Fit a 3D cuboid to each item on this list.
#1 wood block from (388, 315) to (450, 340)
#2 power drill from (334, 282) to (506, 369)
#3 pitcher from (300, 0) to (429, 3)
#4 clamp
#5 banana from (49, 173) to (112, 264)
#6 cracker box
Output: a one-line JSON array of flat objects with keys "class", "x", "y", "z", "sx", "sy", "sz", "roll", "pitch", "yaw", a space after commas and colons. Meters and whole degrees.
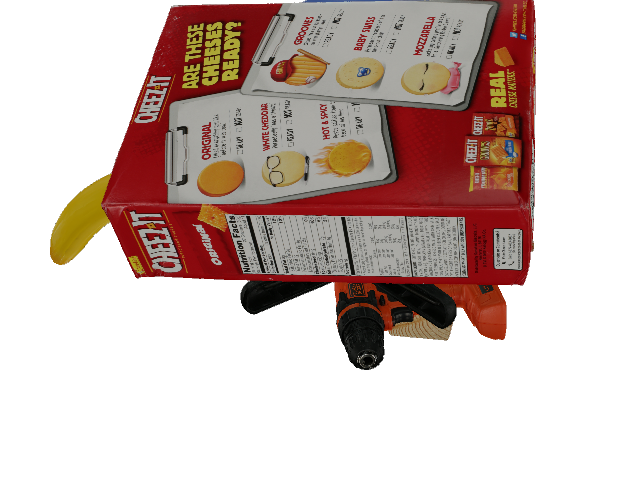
[{"class": "wood block", "x": 0.164, "y": 0.064, "z": 1.619, "sx": 0.091, "sy": 0.090, "sz": 0.206, "roll": 4, "pitch": 22, "yaw": 12}, {"class": "power drill", "x": 0.110, "y": 0.082, "z": 1.204, "sx": 0.187, "sy": 0.057, "sz": 0.184, "roll": -3, "pitch": 27, "yaw": -3}, {"class": "pitcher", "x": 0.024, "y": -0.181, "z": 1.075, "sx": 0.145, "sy": 0.149, "sz": 0.242, "roll": 15, "pitch": 38, "yaw": 35}, {"class": "clamp", "x": 0.040, "y": 0.018, "z": 0.888, "sx": 0.165, "sy": 0.036, "sz": 0.209, "roll": 8, "pitch": 23, "yaw": 11}, {"class": "banana", "x": -0.179, "y": -0.026, "z": 0.952, "sx": 0.198, "sy": 0.069, "sz": 0.037, "roll": -14, "pitch": 17, "yaw": 28}, {"class": "cracker box", "x": 0.009, "y": -0.056, "z": 0.585, "sx": 0.214, "sy": 0.164, "sz": 0.072, "roll": 0, "pitch": -41, "yaw": 12}]
